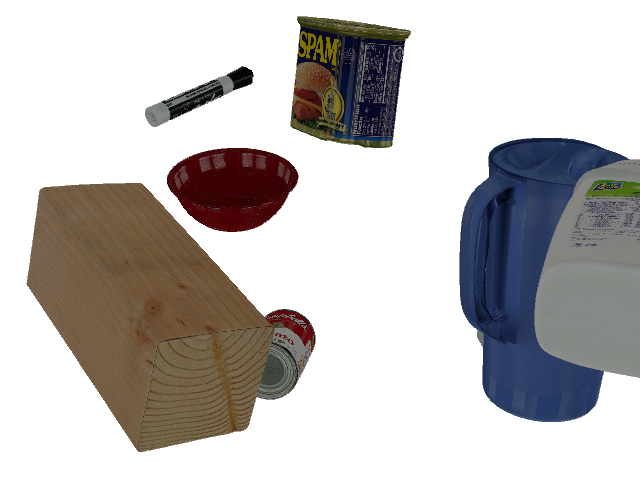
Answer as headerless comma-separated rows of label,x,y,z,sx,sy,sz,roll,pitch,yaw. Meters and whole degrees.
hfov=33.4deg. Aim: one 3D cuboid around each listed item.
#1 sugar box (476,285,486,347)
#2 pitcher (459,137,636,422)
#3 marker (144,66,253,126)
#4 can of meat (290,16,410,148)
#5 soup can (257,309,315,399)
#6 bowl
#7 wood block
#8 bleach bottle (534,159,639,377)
sugar box,0.280,0.083,1.277,0.176,0.093,0.048,0,18,-5
pitcher,0.200,0.038,0.956,0.149,0.243,0.145,6,22,10
marker,-0.110,-0.136,0.996,0.120,0.020,0.020,-31,18,-34
can of meat,0.018,-0.117,0.784,0.057,0.084,0.102,-1,15,-25
soup can,-0.048,0.124,1.168,0.068,0.068,0.102,0,16,11
bowl,-0.108,-0.056,1.324,0.162,0.055,0.162,0,31,0
wood block,-0.130,0.046,0.773,0.090,0.091,0.206,-5,33,-36
bleach bottle,0.203,0.000,0.679,0.103,0.068,0.250,9,24,18
